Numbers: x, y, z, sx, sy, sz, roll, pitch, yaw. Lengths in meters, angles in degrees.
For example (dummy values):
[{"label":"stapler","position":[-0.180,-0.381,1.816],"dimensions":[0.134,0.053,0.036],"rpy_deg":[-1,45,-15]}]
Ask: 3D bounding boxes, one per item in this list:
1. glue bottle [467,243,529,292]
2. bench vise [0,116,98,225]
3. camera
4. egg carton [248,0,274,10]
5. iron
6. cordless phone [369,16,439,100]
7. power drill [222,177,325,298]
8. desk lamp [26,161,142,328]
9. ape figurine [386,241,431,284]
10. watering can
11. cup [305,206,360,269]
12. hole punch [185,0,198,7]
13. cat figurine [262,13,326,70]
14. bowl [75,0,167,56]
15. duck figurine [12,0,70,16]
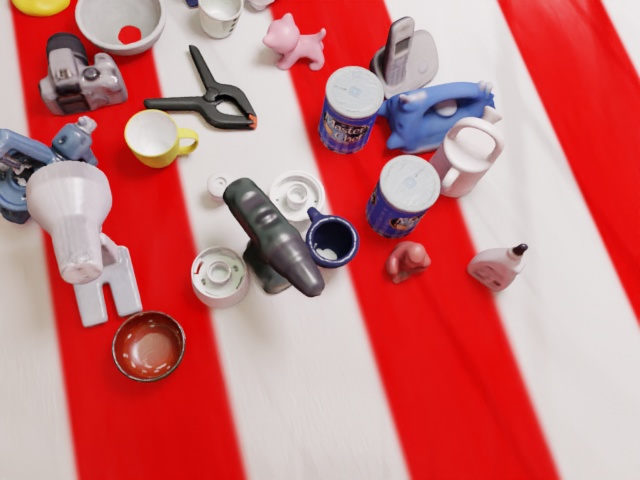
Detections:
[{"label":"glue bottle","position":[0.313,0.038,0.977],"dimensions":[0.078,0.173,0.037],"rpy_deg":[38,72,7]},{"label":"bench vise","position":[-0.464,-0.142,0.922],"dimensions":[0.121,0.219,0.207],"rpy_deg":[22,70,2]},{"label":"camera","position":[-0.442,-0.317,1.047],"dimensions":[0.143,0.101,0.137],"rpy_deg":[-15,74,-11]},{"label":"egg carton","position":[-0.107,-0.547,1.180],"dimensions":[0.107,0.069,0.150],"rpy_deg":[41,72,8]},{"label":"iron","position":[0.241,-0.257,1.085],"dimensions":[0.258,0.141,0.118],"rpy_deg":[-16,74,-11]},{"label":"cordless phone","position":[0.172,-0.363,1.089],"dimensions":[0.148,0.185,0.094],"rpy_deg":[-35,78,-16]},{"label":"power drill","position":[-0.073,0.016,0.920],"dimensions":[0.076,0.208,0.229],"rpy_deg":[-34,78,-16]},{"label":"desk lamp","position":[-0.359,0.009,0.887],"dimensions":[0.118,0.213,0.203],"rpy_deg":[-17,74,-12]},{"label":"ape figurine","position":[0.158,0.032,1.004],"dimensions":[0.078,0.092,0.076],"rpy_deg":[10,71,-3]},{"label":"watering can","position":[0.267,-0.166,1.029],"dimensions":[0.101,0.194,0.173],"rpy_deg":[13,70,-2]},{"label":"cup","position":[0.009,0.004,0.994],"dimensions":[0.092,0.095,0.117],"rpy_deg":[-31,77,-15]},{"label":"hole punch","position":[-0.236,-0.544,1.153],"dimensions":[0.101,0.091,0.108],"rpy_deg":[-19,75,-12]},{"label":"cat figurine","position":[-0.050,-0.388,1.107],"dimensions":[0.128,0.117,0.067],"rpy_deg":[-4,72,-8]},{"label":"bowl","position":[-0.374,-0.416,1.102],"dimensions":[0.167,0.074,0.167],"rpy_deg":[2,71,-6]},{"label":"duck figurine","position":[-0.545,-0.485,1.100],"dimensions":[0.104,0.086,0.077],"rpy_deg":[-13,73,-11]}]
